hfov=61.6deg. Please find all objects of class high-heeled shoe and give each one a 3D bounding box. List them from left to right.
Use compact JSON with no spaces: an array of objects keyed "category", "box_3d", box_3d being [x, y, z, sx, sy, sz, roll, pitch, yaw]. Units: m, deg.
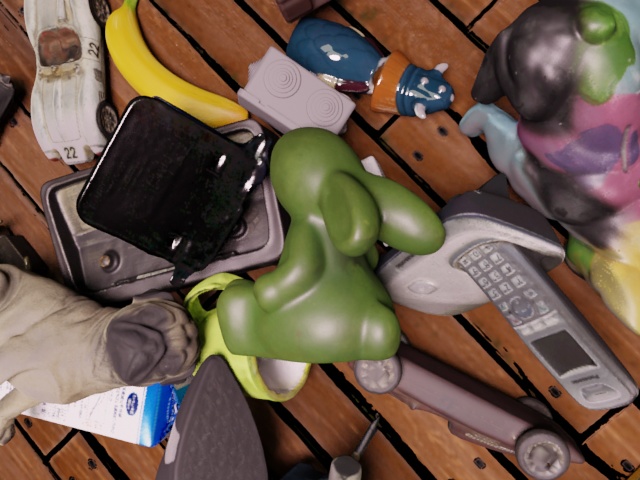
[{"category":"high-heeled shoe","box_3d":[-0.120,0.223,0.455,0.145,0.086,0.248,-12,70,47]}]

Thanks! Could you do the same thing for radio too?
[{"category":"radio","box_3d":[-0.139,-0.018,0.515,0.230,0.073,0.131,-15,87,13]}]

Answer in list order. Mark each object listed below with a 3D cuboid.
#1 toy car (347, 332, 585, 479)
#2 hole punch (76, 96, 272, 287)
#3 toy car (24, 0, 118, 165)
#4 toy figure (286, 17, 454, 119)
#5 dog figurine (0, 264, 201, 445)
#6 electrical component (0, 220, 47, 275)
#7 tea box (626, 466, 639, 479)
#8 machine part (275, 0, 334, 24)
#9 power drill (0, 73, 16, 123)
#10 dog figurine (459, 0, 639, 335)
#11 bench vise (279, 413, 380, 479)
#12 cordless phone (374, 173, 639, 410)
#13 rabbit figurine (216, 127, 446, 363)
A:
[{"category":"toy car","box_3d":[0.115,0.135,0.450,0.202,0.089,0.053,26,95,10]},{"category":"hole punch","box_3d":[-0.119,-0.048,0.441,0.115,0.092,0.142,30,94,-20]},{"category":"toy car","box_3d":[-0.257,-0.178,0.551,0.074,0.056,0.201,-5,88,13]},{"category":"toy figure","box_3d":[0.046,-0.151,0.483,0.155,0.058,0.064,27,102,7]},{"category":"dog figurine","box_3d":[-0.209,0.065,0.460,0.191,0.121,0.172,-21,73,-9]},{"category":"electrical component","box_3d":[-0.337,0.026,0.574,0.078,0.045,0.102,-38,82,9]},{"category":"tea box","box_3d":[0.302,0.192,0.402,0.068,0.098,0.169,41,97,10]},{"category":"machine part","box_3d":[-0.041,-0.273,0.443,0.056,0.179,0.179,-25,85,7]},{"category":"power drill","box_3d":[-0.390,-0.044,0.541,0.232,0.086,0.207,-32,62,16]},{"category":"dog figurine","box_3d":[0.209,-0.048,0.388,0.108,0.191,0.219,-26,71,-7]},{"category":"bench vise","box_3d":[0.055,0.292,0.436,0.241,0.129,0.223,20,102,30]},{"category":"cordless phone","box_3d":[0.141,0.056,0.420,0.184,0.089,0.146,53,144,8]},{"category":"rabbit figurine","box_3d":[-0.001,-0.001,0.391,0.159,0.121,0.170,-3,92,53]}]
